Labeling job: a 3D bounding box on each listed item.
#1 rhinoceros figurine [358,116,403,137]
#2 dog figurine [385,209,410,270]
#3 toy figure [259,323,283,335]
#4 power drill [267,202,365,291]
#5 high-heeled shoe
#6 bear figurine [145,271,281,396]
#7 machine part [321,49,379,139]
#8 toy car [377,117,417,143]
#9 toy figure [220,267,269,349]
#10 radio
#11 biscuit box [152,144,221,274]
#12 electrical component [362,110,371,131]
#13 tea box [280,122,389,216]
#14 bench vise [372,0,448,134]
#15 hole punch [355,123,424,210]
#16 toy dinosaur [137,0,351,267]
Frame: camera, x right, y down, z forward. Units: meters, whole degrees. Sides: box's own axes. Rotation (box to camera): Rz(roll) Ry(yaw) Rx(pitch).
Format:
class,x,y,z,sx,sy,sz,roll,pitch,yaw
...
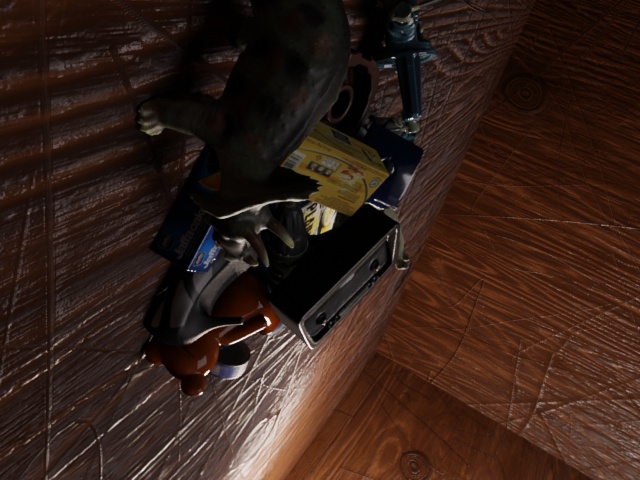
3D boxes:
class,x,y,z,sx,sy,sz,roll,pitch,yaw
rhinoceros figurine,0.086,-0.192,1.020,0.190,0.112,0.073,-35,147,-42
dog figurine,0.136,-0.037,1.210,0.172,0.121,0.190,-128,-150,-78
toy figure,-0.092,0.140,1.080,0.089,0.082,0.180,-47,177,22
power drill,-0.002,-0.003,0.891,0.207,0.086,0.231,-36,149,-42
high-heeled shoe,-0.165,0.021,0.744,0.086,0.145,0.248,44,47,-70
bear figurine,-0.158,0.142,0.819,0.196,0.120,0.131,-52,165,-23
machine part,0.020,-0.218,0.841,0.179,0.056,0.179,-43,152,-29
toy car,0.121,-0.206,1.145,0.161,0.109,0.102,-47,139,-8
toy figure,-0.138,0.118,0.943,0.154,0.058,0.064,-52,164,-24
radio,0.030,0.060,0.862,0.229,0.073,0.131,-42,151,-19
biscuit box,-0.129,-0.058,0.673,0.202,0.063,0.059,-62,163,0
electrical component,0.058,-0.220,0.952,0.094,0.021,0.063,49,62,-25
tea box,0.006,-0.110,0.794,0.169,0.068,0.098,19,126,-39
bench vise,0.146,-0.302,0.906,0.224,0.129,0.240,-125,-153,-81
hole punch,0.102,-0.124,0.911,0.092,0.142,0.116,-22,-133,61
toy dinosaur,-0.040,-0.162,0.542,0.404,0.192,0.131,-62,163,6
